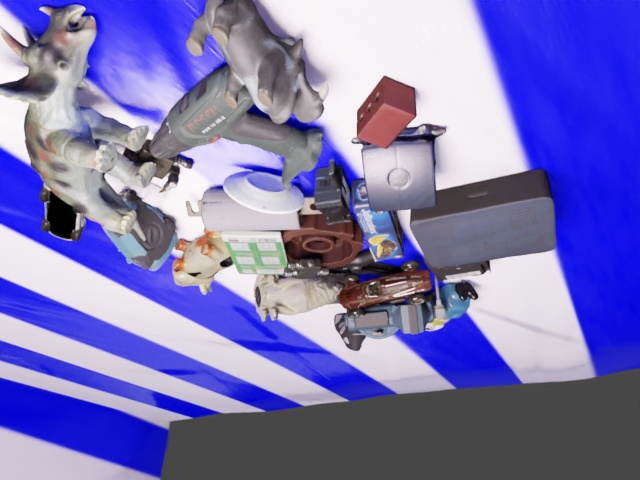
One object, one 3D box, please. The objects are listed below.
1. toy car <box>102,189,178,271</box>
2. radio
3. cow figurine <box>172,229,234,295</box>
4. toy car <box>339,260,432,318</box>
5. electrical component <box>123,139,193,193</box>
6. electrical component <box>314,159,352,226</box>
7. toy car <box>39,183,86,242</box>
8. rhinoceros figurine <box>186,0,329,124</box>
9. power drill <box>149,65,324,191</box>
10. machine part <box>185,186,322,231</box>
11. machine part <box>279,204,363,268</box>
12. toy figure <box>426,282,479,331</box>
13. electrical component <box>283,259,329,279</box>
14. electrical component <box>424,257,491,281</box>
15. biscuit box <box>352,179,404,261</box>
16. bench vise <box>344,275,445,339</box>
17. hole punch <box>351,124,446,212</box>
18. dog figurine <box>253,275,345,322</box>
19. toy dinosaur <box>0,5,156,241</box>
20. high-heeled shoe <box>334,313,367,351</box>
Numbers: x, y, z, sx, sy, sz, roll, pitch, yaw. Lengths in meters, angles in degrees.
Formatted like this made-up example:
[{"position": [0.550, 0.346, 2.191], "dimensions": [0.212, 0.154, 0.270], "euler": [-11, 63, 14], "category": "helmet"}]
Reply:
[{"position": [-0.351, -0.020, 1.001], "dimensions": [0.103, 0.109, 0.161], "euler": [6, 147, 32], "category": "toy car"}, {"position": [0.280, -0.030, 0.920], "dimensions": [0.230, 0.073, 0.131], "euler": [-10, 133, 24], "category": "radio"}, {"position": [-0.242, 0.047, 1.130], "dimensions": [0.195, 0.085, 0.127], "euler": [-28, 138, 36], "category": "cow figurine"}, {"position": [0.130, 0.101, 1.110], "dimensions": [0.202, 0.089, 0.053], "euler": [-16, 154, 27], "category": "toy car"}, {"position": [-0.268, -0.118, 0.869], "dimensions": [0.102, 0.045, 0.078], "euler": [24, 146, -32], "category": "electrical component"}, {"position": [0.018, -0.082, 0.877], "dimensions": [0.048, 0.075, 0.119], "euler": [-7, 154, 17], "category": "electrical component"}, {"position": [-0.471, -0.056, 0.991], "dimensions": [0.073, 0.056, 0.201], "euler": [19, 146, -16], "category": "toy car"}, {"position": [-0.067, -0.207, 0.635], "dimensions": [0.073, 0.112, 0.190], "euler": [-2, 143, 44], "category": "rhinoceros figurine"}, {"position": [-0.114, -0.149, 0.779], "dimensions": [0.207, 0.086, 0.232], "euler": [27, 143, -25], "category": "power drill"}, {"position": [-0.116, -0.053, 0.938], "dimensions": [0.243, 0.079, 0.079], "euler": [-2, 151, 7], "category": "machine part"}, {"position": [-0.002, -0.003, 1.041], "dimensions": [0.179, 0.056, 0.179], "euler": [2, 152, 1], "category": "machine part"}, {"position": [0.293, 0.152, 1.271], "dimensions": [0.082, 0.089, 0.180], "euler": [25, 137, -13], "category": "toy figure"}, {"position": [-0.024, 0.057, 1.068], "dimensions": [0.094, 0.021, 0.063], "euler": [1, 153, -17], "category": "electrical component"}, {"position": [0.270, 0.026, 1.067], "dimensions": [0.115, 0.058, 0.134], "euler": [-12, 147, 22], "category": "electrical component"}, {"position": [0.108, -0.034, 0.969], "dimensions": [0.059, 0.063, 0.202], "euler": [-7, 150, 16], "category": "biscuit box"}, {"position": [0.169, 0.159, 1.235], "dimensions": [0.224, 0.128, 0.240], "euler": [-18, 180, 5], "category": "bench vise"}, {"position": [0.121, -0.106, 0.815], "dimensions": [0.142, 0.092, 0.115], "euler": [-2, 147, 16], "category": "hole punch"}, {"position": [-0.045, 0.122, 1.244], "dimensions": [0.190, 0.121, 0.172], "euler": [-2, -171, -27], "category": "dog figurine"}, {"position": [-0.345, -0.120, 0.757], "dimensions": [0.192, 0.131, 0.404], "euler": [27, 145, 2], "category": "toy dinosaur"}, {"position": [0.081, 0.253, 1.402], "dimensions": [0.086, 0.145, 0.248], "euler": [5, 149, -2], "category": "high-heeled shoe"}]
